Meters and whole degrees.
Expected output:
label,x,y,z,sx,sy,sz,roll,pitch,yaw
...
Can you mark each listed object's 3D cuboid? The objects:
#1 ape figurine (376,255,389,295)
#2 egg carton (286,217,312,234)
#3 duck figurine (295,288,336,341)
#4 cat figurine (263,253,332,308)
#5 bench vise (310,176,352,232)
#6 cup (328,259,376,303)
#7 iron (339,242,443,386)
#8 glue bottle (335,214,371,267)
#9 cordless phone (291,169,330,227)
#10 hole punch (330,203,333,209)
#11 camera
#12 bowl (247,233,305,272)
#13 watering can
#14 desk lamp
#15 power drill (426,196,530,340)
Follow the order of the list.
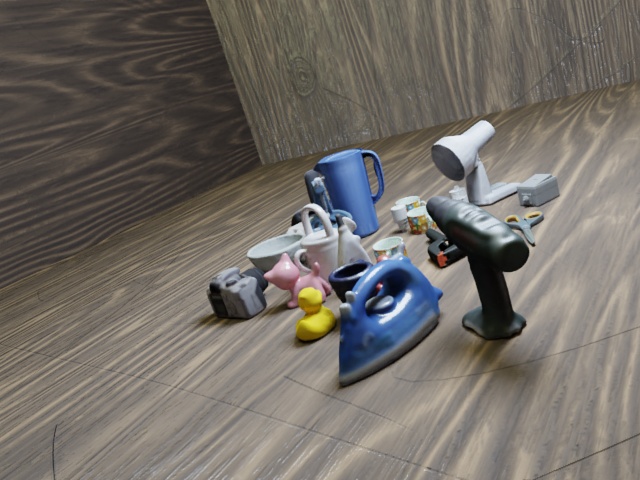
label,x,y,z,sx,sy,sz,roll,pitch,yaw
ape figurine,0.134,0.074,1.135,0.078,0.092,0.076,-22,16,-14
egg carton,-0.026,-0.020,1.695,0.151,0.069,0.107,-29,18,-35
duck figurine,-0.017,0.136,1.100,0.077,0.086,0.105,-10,17,26
cat figurine,-0.053,0.084,1.262,0.127,0.118,0.067,-13,16,18
bench vise,0.003,-0.064,1.528,0.122,0.220,0.206,-25,17,-23
cup,0.075,0.095,1.122,0.091,0.095,0.118,-11,16,22
iron,0.095,0.112,0.951,0.118,0.141,0.259,-3,21,43
glue bottle,0.064,0.024,1.237,0.078,0.173,0.037,-25,17,-25
cordless phone,-0.039,-0.126,1.864,0.148,0.185,0.093,-26,17,-29
hole punch,0.083,-0.100,1.813,0.108,0.091,0.101,-13,16,17
camera,-0.180,0.110,1.349,0.142,0.101,0.137,-3,21,44
bowl,-0.109,0.045,1.552,0.167,0.075,0.167,-17,15,5
watering can,0.011,0.005,1.325,0.100,0.194,0.173,-7,19,35
desk lamp,0.420,-0.203,1.557,0.204,0.214,0.117,-24,16,-21
power drill,0.248,0.040,0.902,0.076,0.208,0.229,-21,16,-13
